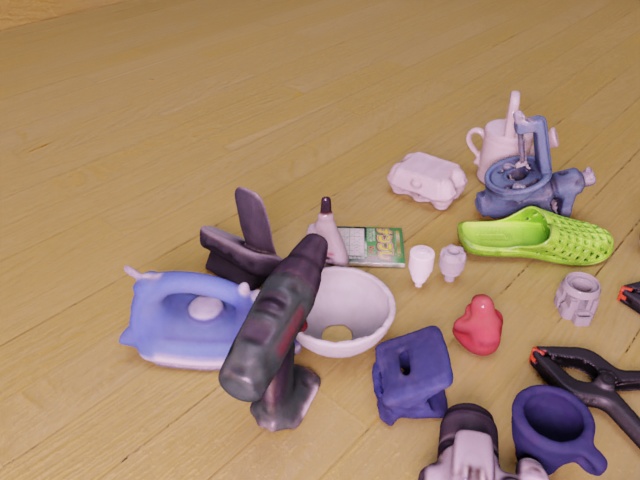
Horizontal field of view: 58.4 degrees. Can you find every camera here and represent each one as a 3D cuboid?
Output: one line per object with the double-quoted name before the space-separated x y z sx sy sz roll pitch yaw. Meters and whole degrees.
"camera" 0.186 0.254 0.649 0.143 0.101 0.137 7 38 10

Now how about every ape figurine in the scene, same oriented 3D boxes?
"ape figurine" 0.234 0.117 0.834 0.078 0.092 0.076 -2 38 -2

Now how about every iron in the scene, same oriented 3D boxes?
"iron" -0.156 0.100 0.820 0.258 0.141 0.118 4 38 5

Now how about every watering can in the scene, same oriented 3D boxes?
"watering can" 0.394 -0.211 1.174 0.173 0.194 0.101 -2 38 -2

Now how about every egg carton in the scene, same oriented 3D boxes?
"egg carton" 0.216 -0.122 1.162 0.149 0.069 0.107 24 44 28

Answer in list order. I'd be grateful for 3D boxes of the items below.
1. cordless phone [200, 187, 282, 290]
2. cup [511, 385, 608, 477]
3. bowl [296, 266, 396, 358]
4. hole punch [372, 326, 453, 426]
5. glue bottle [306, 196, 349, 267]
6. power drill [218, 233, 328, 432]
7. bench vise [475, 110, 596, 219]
"cordless phone" -0.133 -0.021 0.940 0.147 0.185 0.094 21 43 26
"cup" 0.274 0.241 0.669 0.092 0.095 0.117 -22 42 -25
"bowl" 0.027 0.118 0.849 0.167 0.075 0.167 0 38 0
"hole punch" 0.120 0.176 0.759 0.101 0.091 0.108 -2 38 -1
"glue bottle" 0.008 0.003 0.917 0.078 0.173 0.037 3 38 6
"power drill" -0.046 0.130 0.724 0.075 0.209 0.230 13 40 18
"bench vise" 0.402 -0.142 1.063 0.208 0.220 0.121 -11 39 -13
